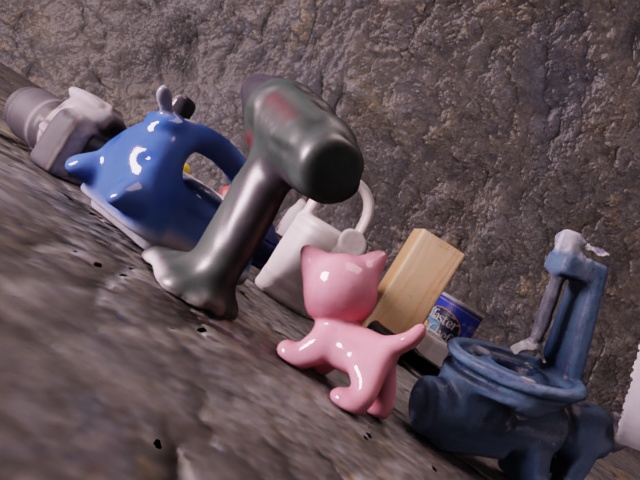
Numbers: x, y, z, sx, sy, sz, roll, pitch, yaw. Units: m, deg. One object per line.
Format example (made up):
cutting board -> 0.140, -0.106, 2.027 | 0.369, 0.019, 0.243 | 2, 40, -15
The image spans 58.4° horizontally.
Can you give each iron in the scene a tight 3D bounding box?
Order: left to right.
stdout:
iron -> -0.123, -0.047, 0.611 | 0.118, 0.141, 0.259 | 32, 0, 34

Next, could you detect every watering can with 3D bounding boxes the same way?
watering can -> 0.009, 0.004, 0.766 | 0.101, 0.194, 0.172 | 32, 0, -43

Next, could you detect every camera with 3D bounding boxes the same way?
camera -> -0.301, -0.134, 0.703 | 0.136, 0.101, 0.143 | 32, 0, 17

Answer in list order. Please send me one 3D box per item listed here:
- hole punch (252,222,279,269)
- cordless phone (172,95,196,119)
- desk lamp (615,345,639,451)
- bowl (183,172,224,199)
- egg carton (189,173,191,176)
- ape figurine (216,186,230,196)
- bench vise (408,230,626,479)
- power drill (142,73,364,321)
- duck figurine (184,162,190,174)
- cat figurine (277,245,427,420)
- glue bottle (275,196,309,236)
hole punch -> -0.116, -0.015, 0.970 | 0.100, 0.091, 0.109 | 32, 0, 45
cordless phone -> -0.299, -0.184, 0.982 | 0.094, 0.185, 0.148 | 32, 0, 17
desk lamp -> 0.304, 0.179, 0.438 | 0.202, 0.213, 0.118 | 32, 0, 31
bowl -> -0.185, -0.047, 0.817 | 0.167, 0.075, 0.167 | 32, 0, 0
egg carton -> -0.333, -0.139, 1.157 | 0.107, 0.069, 0.151 | 32, 0, 41
ape figurine -> -0.187, -0.060, 1.080 | 0.078, 0.092, 0.075 | 32, 0, -42
bench vise -> 0.204, 0.112, 0.520 | 0.208, 0.220, 0.121 | 32, 0, -36
power drill -> -0.063, -0.048, 0.496 | 0.076, 0.208, 0.228 | 32, 0, -35
duck figurine -> -0.251, -0.096, 0.951 | 0.077, 0.086, 0.105 | 32, 0, 4
cat figurine -> 0.027, 0.062, 0.466 | 0.127, 0.118, 0.067 | 32, 0, 33
glue bottle -> -0.064, -0.031, 1.179 | 0.037, 0.173, 0.078 | 32, 0, -14
